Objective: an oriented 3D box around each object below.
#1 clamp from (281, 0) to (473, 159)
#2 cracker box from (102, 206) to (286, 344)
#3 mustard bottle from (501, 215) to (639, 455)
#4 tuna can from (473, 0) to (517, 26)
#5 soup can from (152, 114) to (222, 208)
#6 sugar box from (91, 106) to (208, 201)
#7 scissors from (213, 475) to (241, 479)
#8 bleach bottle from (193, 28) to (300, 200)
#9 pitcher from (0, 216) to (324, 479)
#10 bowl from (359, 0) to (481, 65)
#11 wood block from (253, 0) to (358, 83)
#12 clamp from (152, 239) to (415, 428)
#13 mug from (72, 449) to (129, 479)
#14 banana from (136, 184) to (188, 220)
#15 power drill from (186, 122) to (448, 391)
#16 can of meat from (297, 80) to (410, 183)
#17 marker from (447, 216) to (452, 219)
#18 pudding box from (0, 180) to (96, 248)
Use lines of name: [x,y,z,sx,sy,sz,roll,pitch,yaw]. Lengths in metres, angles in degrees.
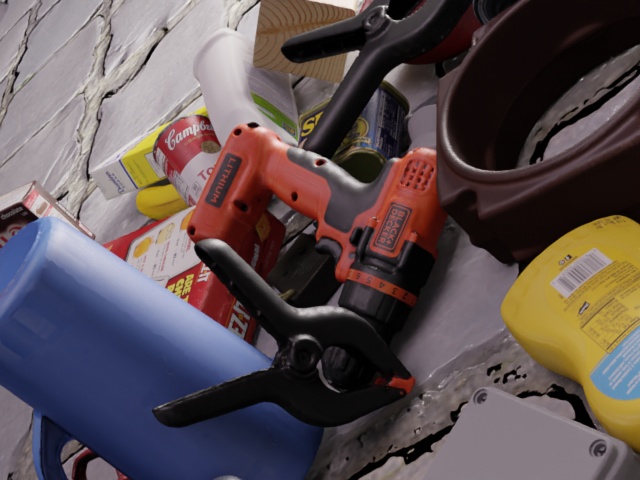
clamp: [0.048,-0.173,0.882,0.210,0.036,0.164,-41,39,17]
cracker box: [-0.140,0.062,0.961,0.214,0.072,0.164,-19,44,41]
mustard bottle: [0.177,0.059,0.552,0.096,0.058,0.192,-37,31,-1]
tuna can: [0.160,-0.179,0.808,0.086,0.086,0.033,1,59,53]
soup can: [-0.107,-0.064,1.020,0.068,0.068,0.102,-45,57,9]
sugar box: [-0.168,-0.100,1.173,0.177,0.048,0.093,-13,24,43]
scissors: [-0.088,0.234,0.702,0.202,0.096,0.016,-41,-6,12]
bleach bottle: [-0.066,-0.114,1.011,0.068,0.102,0.251,-51,25,21]
pitcher: [-0.128,0.103,0.728,0.145,0.242,0.149,-38,27,27]
bowl: [0.108,-0.209,0.938,0.162,0.055,0.162,-34,34,27]
wood block: [-0.003,-0.263,1.073,0.090,0.091,0.206,102,179,-47]
clamp: [-0.024,0.084,0.690,0.120,0.171,0.039,-67,14,-7]
mug: [-0.158,0.212,0.794,0.082,0.093,0.117,-22,67,32]
banana: [-0.141,-0.050,1.122,0.198,0.037,0.069,-15,19,41]
power drill: [-0.005,0.001,0.790,0.188,0.057,0.184,21,82,28]
can of meat: [0.024,-0.077,0.908,0.102,0.057,0.084,-25,41,37]
marker: [0.066,-0.027,0.833,0.121,0.020,0.020,4,60,55]
pudding box: [-0.292,-0.003,1.059,0.114,0.090,0.039,-22,36,34]
